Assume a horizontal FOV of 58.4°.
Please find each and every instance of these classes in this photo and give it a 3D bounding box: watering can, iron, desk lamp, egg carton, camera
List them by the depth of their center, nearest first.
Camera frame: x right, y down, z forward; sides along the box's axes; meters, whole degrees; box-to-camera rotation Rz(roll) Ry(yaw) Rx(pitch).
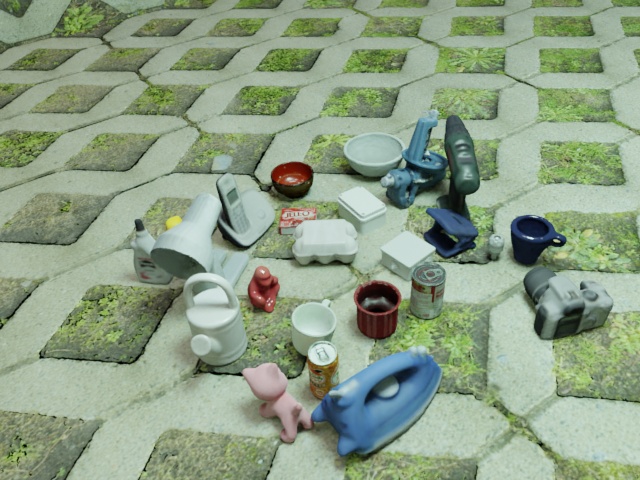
[{"bbox_3d":[0.113,0.243,0.965,0.259,0.142,0.118,-26,45,-24],"label":"iron"},{"bbox_3d":[-0.196,0.142,1.065,0.101,0.194,0.172,-13,42,-11],"label":"watering can"},{"bbox_3d":[0.476,0.106,1.127,0.143,0.101,0.136,-11,41,-9],"label":"camera"},{"bbox_3d":[-0.246,0.023,1.192,0.117,0.214,0.203,9,42,15],"label":"desk lamp"},{"bbox_3d":[0.012,0.005,1.305,0.150,0.069,0.107,-3,41,1],"label":"egg carton"}]

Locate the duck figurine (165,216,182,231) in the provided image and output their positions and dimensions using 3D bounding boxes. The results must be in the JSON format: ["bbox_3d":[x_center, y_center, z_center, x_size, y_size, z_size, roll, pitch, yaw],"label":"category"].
[{"bbox_3d":[-0.333,-0.018,1.345,0.077,0.086,0.105,11,43,17],"label":"duck figurine"}]

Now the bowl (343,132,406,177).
[{"bbox_3d":[0.148,-0.220,1.551,0.167,0.075,0.167,-2,41,2],"label":"bowl"}]

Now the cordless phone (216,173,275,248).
[{"bbox_3d":[-0.180,-0.089,1.340,0.094,0.185,0.148,17,45,23],"label":"cordless phone"}]

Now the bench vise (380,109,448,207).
[{"bbox_3d":[0.243,-0.197,1.406,0.121,0.220,0.208,21,47,26],"label":"bench vise"}]

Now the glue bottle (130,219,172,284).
[{"bbox_3d":[-0.372,0.023,1.234,0.078,0.173,0.037,2,41,7],"label":"glue bottle"}]

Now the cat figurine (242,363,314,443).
[{"bbox_3d":[-0.072,0.262,0.974,0.067,0.118,0.127,-34,49,-30],"label":"cat figurine"}]

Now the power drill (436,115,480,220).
[{"bbox_3d":[0.324,-0.156,1.361,0.075,0.209,0.229,-3,41,1],"label":"power drill"}]

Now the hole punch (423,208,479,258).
[{"bbox_3d":[0.299,-0.031,1.307,0.101,0.091,0.108,-20,43,-18],"label":"hole punch"}]

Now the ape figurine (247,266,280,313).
[{"bbox_3d":[-0.118,0.094,1.193,0.078,0.092,0.076,-33,48,-29],"label":"ape figurine"}]

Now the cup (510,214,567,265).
[{"bbox_3d":[0.468,0.009,1.244,0.117,0.095,0.092,18,45,24],"label":"cup"}]
